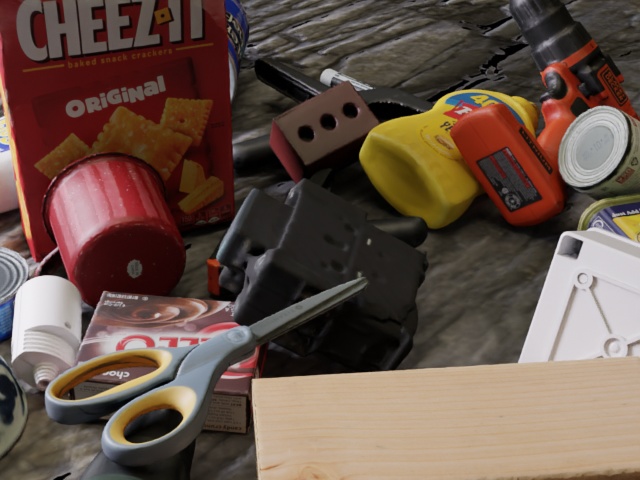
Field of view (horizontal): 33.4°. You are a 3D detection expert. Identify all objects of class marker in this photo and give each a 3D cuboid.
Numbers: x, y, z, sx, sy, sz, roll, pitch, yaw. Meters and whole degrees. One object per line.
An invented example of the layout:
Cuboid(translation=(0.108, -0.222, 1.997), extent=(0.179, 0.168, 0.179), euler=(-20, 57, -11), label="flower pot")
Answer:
Cuboid(translation=(0.048, -0.142, 1.047), extent=(0.020, 0.020, 0.121), euler=(-26, 40, -36), label="marker")

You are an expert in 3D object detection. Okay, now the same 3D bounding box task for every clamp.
Cuboid(translation=(0.021, -0.102, 0.964), extent=(0.210, 0.036, 0.164), euler=(11, 42, 9), label="clamp")
Cuboid(translation=(-0.005, 0.001, 0.796), extent=(0.120, 0.039, 0.171), euler=(19, 39, 37), label="clamp")

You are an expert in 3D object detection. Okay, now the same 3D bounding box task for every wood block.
Cuboid(translation=(0.072, 0.125, 0.543), extent=(0.206, 0.090, 0.091), euler=(-3, 31, -5), label="wood block")

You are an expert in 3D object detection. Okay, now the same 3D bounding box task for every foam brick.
Cuboid(translation=(0.004, -0.087, 0.893), extent=(0.078, 0.051, 0.053), euler=(-30, 75, -17), label="foam brick")

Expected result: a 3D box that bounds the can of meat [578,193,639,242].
Cuboid(translation=(0.250, 0.010, 0.765), extent=(0.102, 0.057, 0.084), euler=(-9, 35, -14), label="can of meat")

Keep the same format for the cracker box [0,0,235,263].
Cuboid(translation=(-0.150, -0.102, 0.793), extent=(0.164, 0.214, 0.072), euler=(-12, 33, -20), label="cracker box")

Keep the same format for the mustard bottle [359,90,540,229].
Cuboid(translation=(0.127, -0.081, 0.904), extent=(0.096, 0.058, 0.191), euler=(44, 47, 20), label="mustard bottle")

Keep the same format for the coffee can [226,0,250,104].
Cuboid(translation=(-0.125, -0.182, 1.031), extent=(0.103, 0.103, 0.140), euler=(1, 31, 1), label="coffee can")

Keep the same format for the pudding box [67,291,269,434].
Cuboid(translation=(-0.092, 0.075, 0.671), extent=(0.113, 0.039, 0.090), euler=(3, 32, 3), label="pudding box")

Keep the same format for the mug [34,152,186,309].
Cuboid(translation=(-0.152, 0.005, 0.753), extent=(0.117, 0.093, 0.081), euler=(-35, 42, 2), label="mug")

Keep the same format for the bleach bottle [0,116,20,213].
Cuboid(translation=(-0.252, -0.061, 0.874), extent=(0.250, 0.068, 0.103), euler=(-28, 41, -34), label="bleach bottle")

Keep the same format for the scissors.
Cuboid(translation=(-0.045, 0.069, 0.576), extent=(0.201, 0.016, 0.096), euler=(-15, 33, -18), label="scissors")

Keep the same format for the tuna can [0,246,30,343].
Cuboid(translation=(-0.242, 0.039, 0.734), extent=(0.086, 0.034, 0.086), euler=(0, 31, 0), label="tuna can")

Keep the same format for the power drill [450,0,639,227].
Cuboid(translation=(0.184, -0.111, 0.876), extent=(0.187, 0.184, 0.057), euler=(-41, 8, -39), label="power drill")

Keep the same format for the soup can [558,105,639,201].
Cuboid(translation=(0.240, -0.054, 0.815), extent=(0.102, 0.068, 0.069), euler=(22, 18, -33), label="soup can")
